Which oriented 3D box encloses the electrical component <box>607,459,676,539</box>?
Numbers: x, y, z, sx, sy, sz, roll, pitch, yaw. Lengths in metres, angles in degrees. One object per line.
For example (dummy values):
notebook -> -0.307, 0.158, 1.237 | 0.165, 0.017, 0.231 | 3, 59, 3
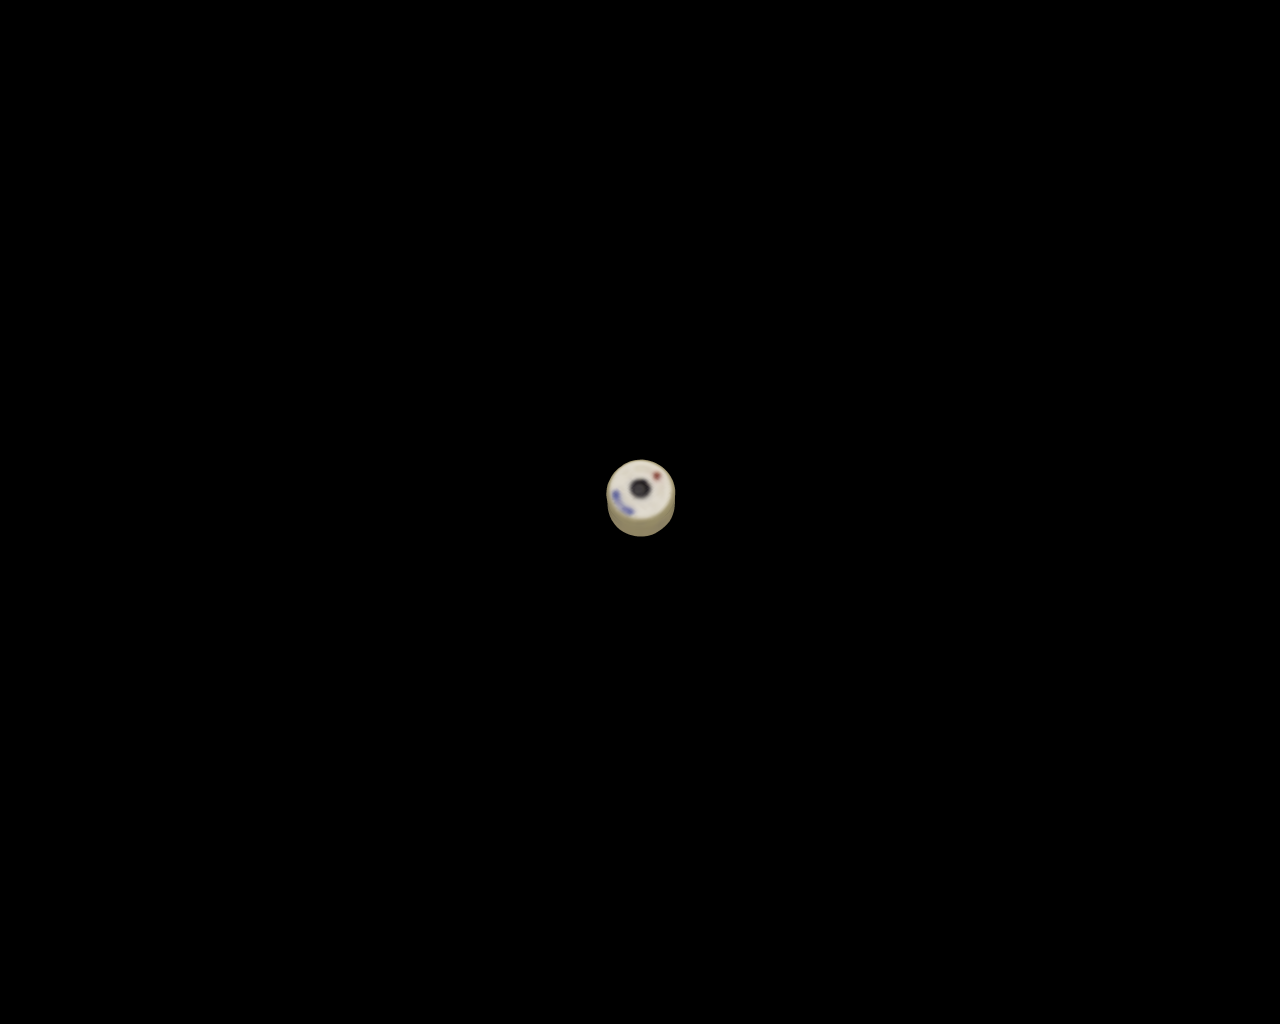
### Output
electrical component -> 0.001, -0.003, 0.650 | 0.040, 0.040, 0.078 | 0, -19, 0
